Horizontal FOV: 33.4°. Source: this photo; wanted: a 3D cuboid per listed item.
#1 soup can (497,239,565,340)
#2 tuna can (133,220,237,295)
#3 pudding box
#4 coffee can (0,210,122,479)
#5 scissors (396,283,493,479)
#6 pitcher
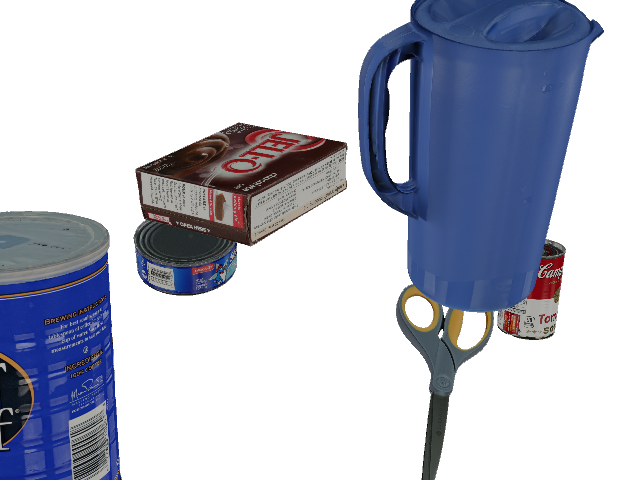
[{"bbox_3d":[0.239,0.054,1.219,0.068,0.102,0.068,3,18,-1],"label":"soup can"},{"bbox_3d":[-0.112,0.009,0.894,0.086,0.034,0.086,1,33,-1],"label":"tuna can"},{"bbox_3d":[-0.048,-0.039,0.688,0.090,0.039,0.113,13,30,31],"label":"pudding box"},{"bbox_3d":[-0.155,0.065,0.540,0.103,0.140,0.103,0,17,0],"label":"coffee can"},{"bbox_3d":[0.087,0.109,0.905,0.096,0.201,0.016,26,-38,10],"label":"scissors"},{"bbox_3d":[0.118,-0.066,0.828,0.149,0.243,0.144,16,35,20],"label":"pitcher"}]
